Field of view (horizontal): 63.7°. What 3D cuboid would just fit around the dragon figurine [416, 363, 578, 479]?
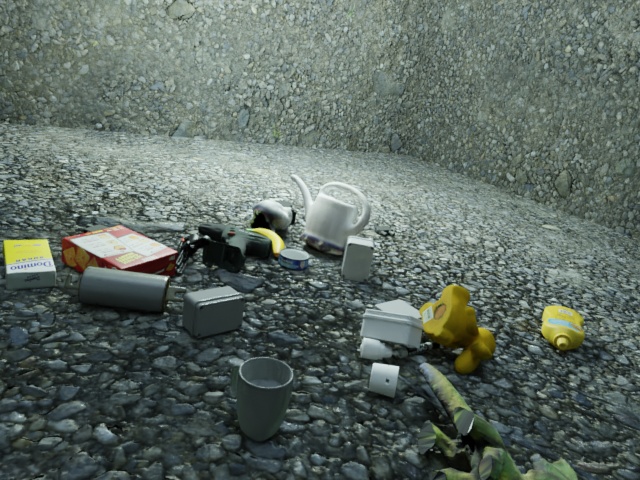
[{"bbox_3d":[0.286,0.336,0.773,0.242,0.120,0.417,26,19,-7],"label":"dragon figurine"}]

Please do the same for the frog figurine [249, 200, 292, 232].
[{"bbox_3d":[-0.144,-0.082,1.690,0.137,0.121,0.162,-1,20,37],"label":"frog figurine"}]

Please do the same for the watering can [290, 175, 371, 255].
[{"bbox_3d":[0.005,-0.082,1.621,0.350,0.224,0.103,21,-1,39],"label":"watering can"}]
